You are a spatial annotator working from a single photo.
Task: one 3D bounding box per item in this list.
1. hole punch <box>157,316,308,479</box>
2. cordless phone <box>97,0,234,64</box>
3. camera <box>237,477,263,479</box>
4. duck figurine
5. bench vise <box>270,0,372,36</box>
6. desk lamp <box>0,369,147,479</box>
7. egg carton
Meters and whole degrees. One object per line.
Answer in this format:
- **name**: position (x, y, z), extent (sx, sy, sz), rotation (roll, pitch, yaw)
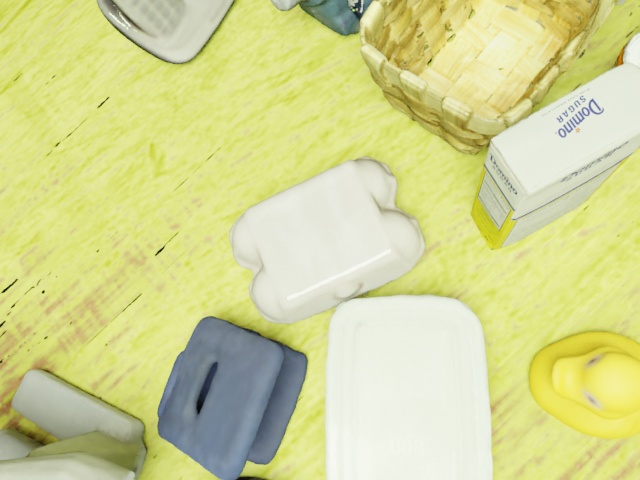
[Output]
- **hole punch**: position (-0.076, 0.121, 0.447), extent (0.101, 0.091, 0.109), rotation (18, 80, 15)
- **cordless phone**: position (-0.150, -0.262, 0.507), extent (0.094, 0.185, 0.148), rotation (26, 83, 16)
- **camera**: position (-0.097, 0.244, 0.415), extent (0.136, 0.101, 0.143), rotation (13, 79, 14)
- **duck figurine**: position (0.205, 0.101, 0.399), extent (0.104, 0.086, 0.077), rotation (5, 77, 12)
- **bench vise**: position (0.037, -0.281, 0.456), extent (0.121, 0.220, 0.207), rotation (20, 81, 15)
- **desk lamp**: position (-0.208, 0.176, 0.395), extent (0.202, 0.214, 0.118), rotation (21, 81, 15)
- **egg carton**: position (0.004, 0.002, 0.472), extent (0.150, 0.069, 0.107), rotation (-26, 73, 4)
